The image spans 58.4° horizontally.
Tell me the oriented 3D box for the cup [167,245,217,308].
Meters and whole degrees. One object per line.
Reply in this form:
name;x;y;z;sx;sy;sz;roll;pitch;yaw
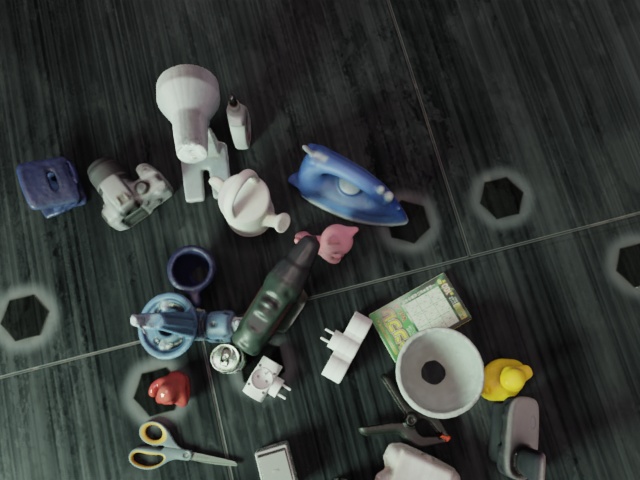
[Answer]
cup;-0.238;0.076;1.110;0.091;0.095;0.118;-11;78;-3

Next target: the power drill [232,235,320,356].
power drill;-0.072;0.105;1.048;0.075;0.208;0.230;32;79;6

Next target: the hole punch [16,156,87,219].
hole punch;-0.536;-0.113;1.148;0.101;0.091;0.108;-24;79;-6

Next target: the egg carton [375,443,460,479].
egg carton;0.178;0.443;1.049;0.150;0.069;0.107;23;78;4

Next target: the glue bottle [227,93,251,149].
glue bottle;-0.164;-0.246;1.142;0.037;0.173;0.078;-3;78;-1

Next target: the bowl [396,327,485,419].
bowl;0.222;0.251;1.089;0.167;0.075;0.167;0;78;-1

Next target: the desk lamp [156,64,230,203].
desk lamp;-0.238;-0.202;1.110;0.118;0.213;0.203;-9;78;-3

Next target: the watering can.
watering can;-0.136;-0.074;1.094;0.173;0.194;0.101;11;78;2

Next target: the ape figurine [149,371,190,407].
ape figurine;-0.280;0.282;1.065;0.077;0.092;0.076;38;80;7

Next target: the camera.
camera;-0.392;-0.113;1.146;0.143;0.101;0.137;-38;81;-8

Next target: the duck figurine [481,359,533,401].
duck figurine;0.353;0.265;1.082;0.104;0.086;0.077;-24;79;-6

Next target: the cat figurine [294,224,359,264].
cat figurine;0.010;0.004;1.118;0.128;0.118;0.067;0;77;-1

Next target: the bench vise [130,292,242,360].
bench vise;-0.243;0.141;1.032;0.207;0.220;0.121;-19;78;-5

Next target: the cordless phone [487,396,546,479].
cordless phone;0.369;0.354;1.012;0.094;0.185;0.147;5;78;1

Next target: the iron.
iron;0.068;-0.110;1.132;0.258;0.141;0.119;27;79;5
